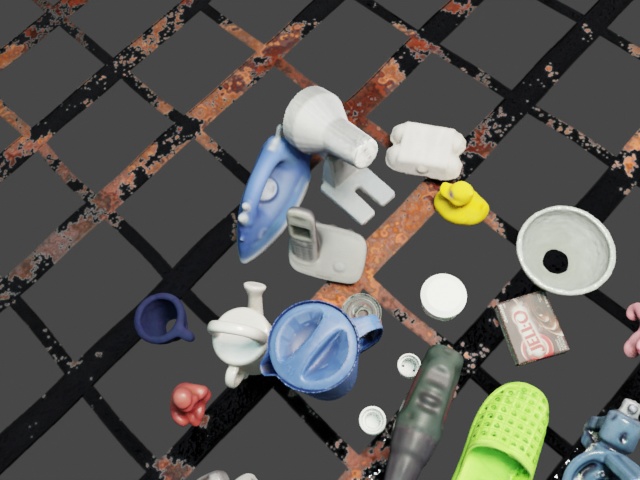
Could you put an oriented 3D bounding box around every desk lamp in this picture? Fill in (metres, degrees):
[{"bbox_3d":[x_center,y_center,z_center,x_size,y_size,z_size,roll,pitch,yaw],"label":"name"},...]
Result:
[{"bbox_3d":[0.040,-0.161,1.064,0.118,0.214,0.203,-44,71,-11],"label":"desk lamp"}]

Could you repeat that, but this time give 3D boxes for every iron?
[{"bbox_3d":[-0.108,-0.089,1.092,0.118,0.141,0.258,18,72,13],"label":"iron"}]

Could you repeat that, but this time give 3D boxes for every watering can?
[{"bbox_3d":[-0.131,0.158,0.971,0.101,0.194,0.173,-10,68,3],"label":"watering can"}]

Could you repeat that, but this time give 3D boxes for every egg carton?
[{"bbox_3d":[0.208,-0.173,1.129,0.150,0.069,0.107,11,71,10],"label":"egg carton"}]

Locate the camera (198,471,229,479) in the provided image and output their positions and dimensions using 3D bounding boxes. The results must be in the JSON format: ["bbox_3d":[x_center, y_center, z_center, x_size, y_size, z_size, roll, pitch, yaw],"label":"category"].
[{"bbox_3d":[-0.191,0.462,0.910,0.137,0.101,0.143,-28,69,-5],"label":"camera"}]

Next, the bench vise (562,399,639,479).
[{"bbox_3d":[0.420,0.328,0.832,0.121,0.220,0.207,6,70,9],"label":"bench vise"}]

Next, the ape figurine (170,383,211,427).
[{"bbox_3d":[-0.230,0.279,0.990,0.078,0.092,0.076,-33,69,-6],"label":"ape figurine"}]

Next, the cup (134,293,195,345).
[{"bbox_3d":[-0.266,0.157,1.039,0.117,0.095,0.092,27,74,15],"label":"cup"}]

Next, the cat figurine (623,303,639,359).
[{"bbox_3d":[0.554,0.156,0.938,0.067,0.118,0.128,9,70,10],"label":"cat figurine"}]

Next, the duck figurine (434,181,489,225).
[{"bbox_3d":[0.268,-0.077,1.076,0.104,0.086,0.077,23,73,14],"label":"duck figurine"}]

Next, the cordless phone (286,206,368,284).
[{"bbox_3d":[0.009,0.004,1.020,0.147,0.185,0.094,10,70,10],"label":"cordless phone"}]

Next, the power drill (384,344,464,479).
[{"bbox_3d":[0.155,0.281,0.885,0.075,0.208,0.230,20,73,14],"label":"power drill"}]

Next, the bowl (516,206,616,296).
[{"bbox_3d":[0.430,0.028,1.024,0.167,0.075,0.167,-2,69,6],"label":"bowl"}]

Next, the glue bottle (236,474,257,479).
[{"bbox_3d":[-0.117,0.404,0.886,0.037,0.173,0.078,-32,69,-6],"label":"glue bottle"}]
